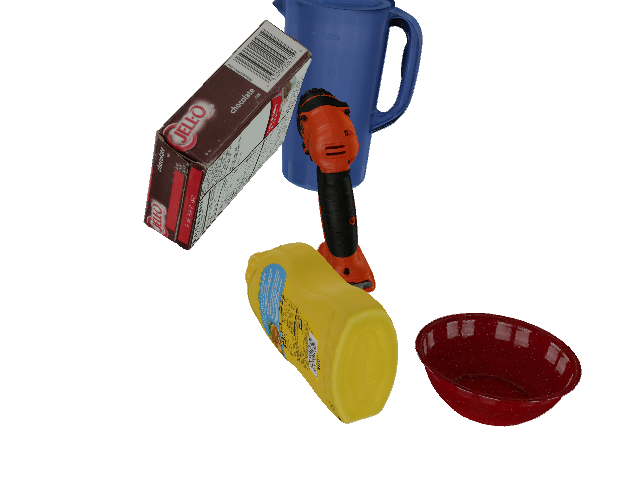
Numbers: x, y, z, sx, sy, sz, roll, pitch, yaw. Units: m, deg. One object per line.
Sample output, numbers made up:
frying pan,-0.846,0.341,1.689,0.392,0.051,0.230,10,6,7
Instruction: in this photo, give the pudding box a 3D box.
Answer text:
pudding box,-0.055,-0.061,0.626,0.039,0.113,0.090,35,-33,7

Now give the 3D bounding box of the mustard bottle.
mustard bottle,-0.011,0.056,0.841,0.058,0.096,0.192,-14,30,-24

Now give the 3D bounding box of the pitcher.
pitcher,0.024,-0.186,1.316,0.144,0.243,0.149,-9,29,-27

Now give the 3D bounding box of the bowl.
bowl,0.170,0.133,1.047,0.162,0.055,0.162,5,26,-2

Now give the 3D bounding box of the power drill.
power drill,0.011,-0.050,1.061,0.057,0.188,0.184,-9,21,-1
